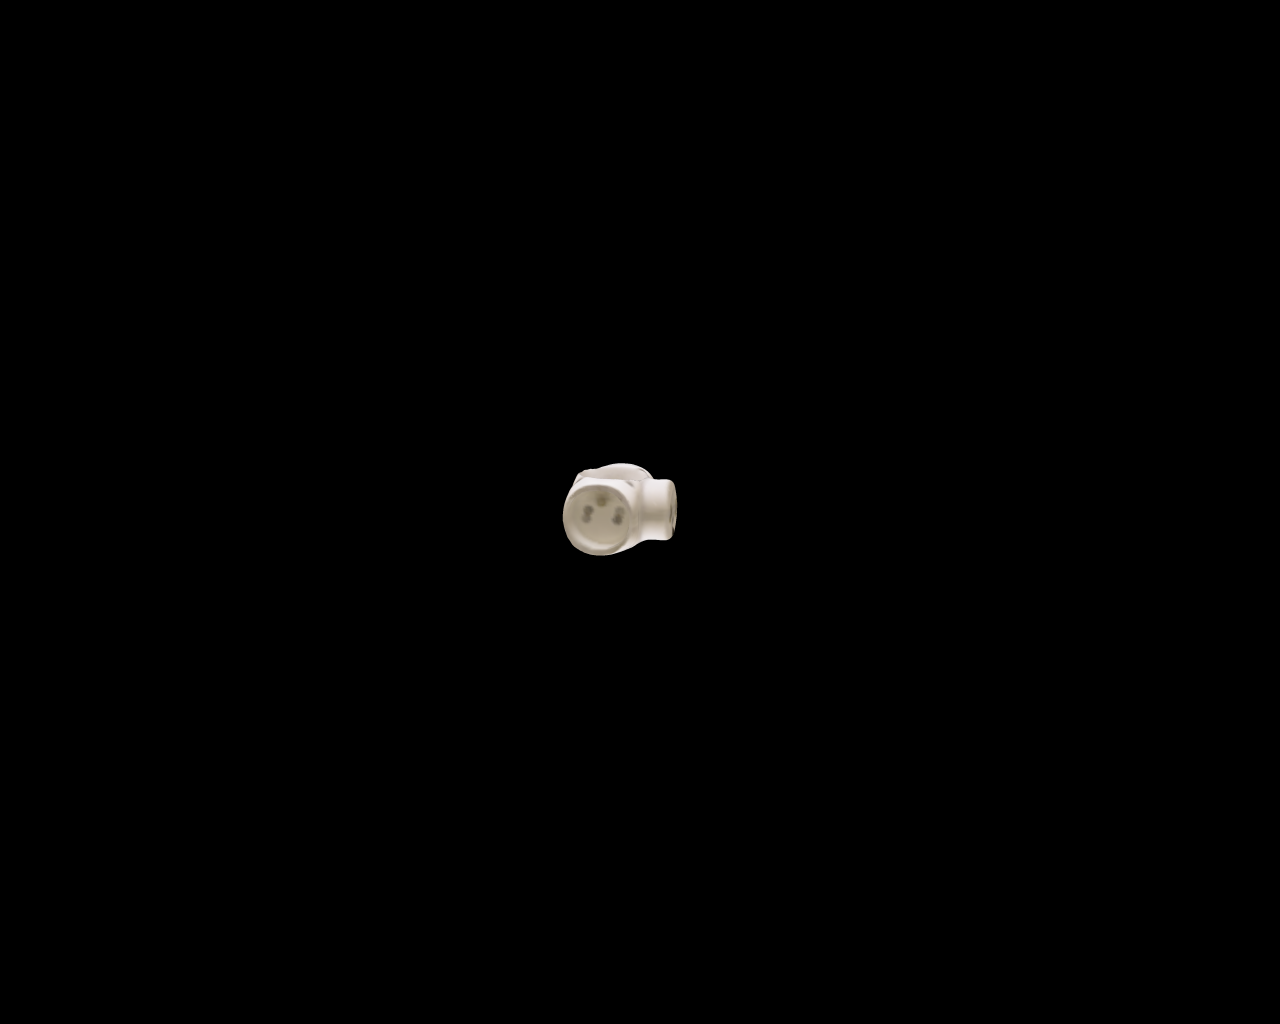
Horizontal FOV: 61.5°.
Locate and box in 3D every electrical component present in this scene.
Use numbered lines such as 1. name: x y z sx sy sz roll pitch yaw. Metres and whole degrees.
1. electrical component: 0.001 -0.003 0.650 0.079 0.044 0.077 2 12 11
